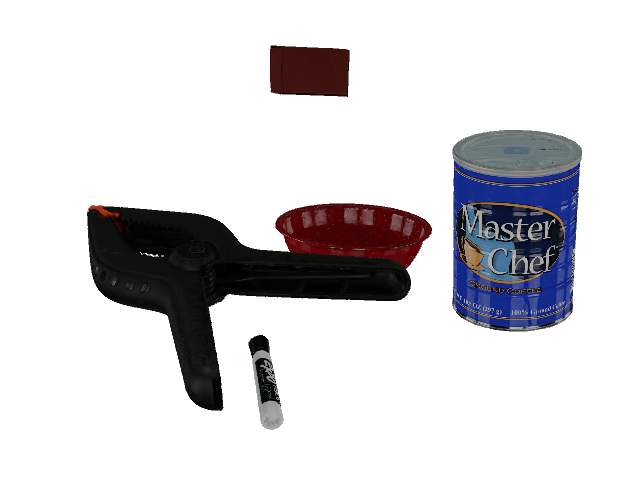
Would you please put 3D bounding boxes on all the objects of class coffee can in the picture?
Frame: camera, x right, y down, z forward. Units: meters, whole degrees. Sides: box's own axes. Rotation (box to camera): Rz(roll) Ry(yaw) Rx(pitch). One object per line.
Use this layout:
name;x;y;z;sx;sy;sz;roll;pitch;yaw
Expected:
coffee can;0.161;-0.010;0.884;0.103;0.140;0.103;-2;23;1

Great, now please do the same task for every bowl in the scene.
bowl;0.034;0.008;1.103;0.162;0.055;0.162;1;17;-1

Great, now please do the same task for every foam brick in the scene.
foam brick;-0.012;-0.184;1.158;0.078;0.051;0.053;0;11;-15

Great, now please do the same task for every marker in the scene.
marker;-0.048;0.119;0.924;0.020;0.020;0.121;0;28;-9

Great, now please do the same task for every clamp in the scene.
clamp;-0.062;0.019;0.642;0.164;0.036;0.210;-21;34;-36
